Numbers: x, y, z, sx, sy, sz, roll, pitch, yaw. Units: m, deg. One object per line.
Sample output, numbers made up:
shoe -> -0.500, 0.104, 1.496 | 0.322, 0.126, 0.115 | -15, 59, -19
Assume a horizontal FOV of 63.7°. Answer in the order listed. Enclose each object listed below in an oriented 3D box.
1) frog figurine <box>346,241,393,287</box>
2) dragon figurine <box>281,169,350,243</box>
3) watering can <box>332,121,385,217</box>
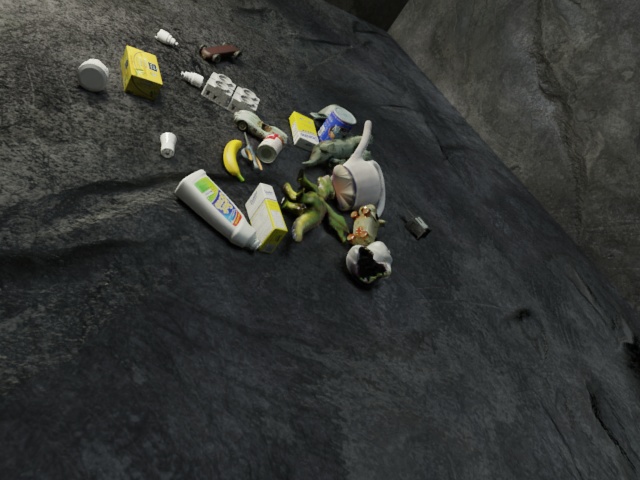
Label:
frog figurine -> 0.146, 0.063, 1.509 | 0.137, 0.121, 0.161 | 24, 13, 3
dragon figurine -> 0.005, -0.078, 1.551 | 0.240, 0.420, 0.120 | 31, -56, -26
watering can -> 0.131, -0.230, 1.754 | 0.226, 0.347, 0.103 | -13, 4, -42
